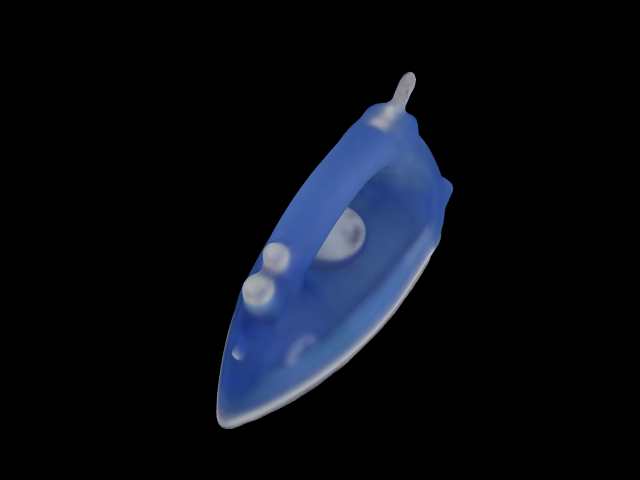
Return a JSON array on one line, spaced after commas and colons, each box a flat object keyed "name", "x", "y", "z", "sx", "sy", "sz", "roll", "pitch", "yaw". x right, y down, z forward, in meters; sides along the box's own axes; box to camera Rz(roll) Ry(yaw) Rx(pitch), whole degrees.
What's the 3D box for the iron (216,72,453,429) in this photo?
[{"name": "iron", "x": 0.004, "y": 0.001, "z": 0.400, "sx": 0.118, "sy": 0.141, "sz": 0.259, "roll": 27, "pitch": 58, "yaw": 18}]
